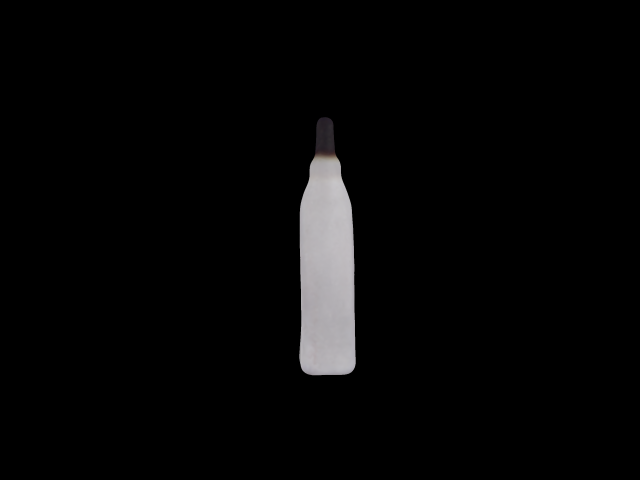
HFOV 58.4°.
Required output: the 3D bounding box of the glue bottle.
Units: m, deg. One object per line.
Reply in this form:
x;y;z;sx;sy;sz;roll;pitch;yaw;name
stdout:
0.004;0.001;0.400;0.037;0.173;0.078;0;0;-4;glue bottle
